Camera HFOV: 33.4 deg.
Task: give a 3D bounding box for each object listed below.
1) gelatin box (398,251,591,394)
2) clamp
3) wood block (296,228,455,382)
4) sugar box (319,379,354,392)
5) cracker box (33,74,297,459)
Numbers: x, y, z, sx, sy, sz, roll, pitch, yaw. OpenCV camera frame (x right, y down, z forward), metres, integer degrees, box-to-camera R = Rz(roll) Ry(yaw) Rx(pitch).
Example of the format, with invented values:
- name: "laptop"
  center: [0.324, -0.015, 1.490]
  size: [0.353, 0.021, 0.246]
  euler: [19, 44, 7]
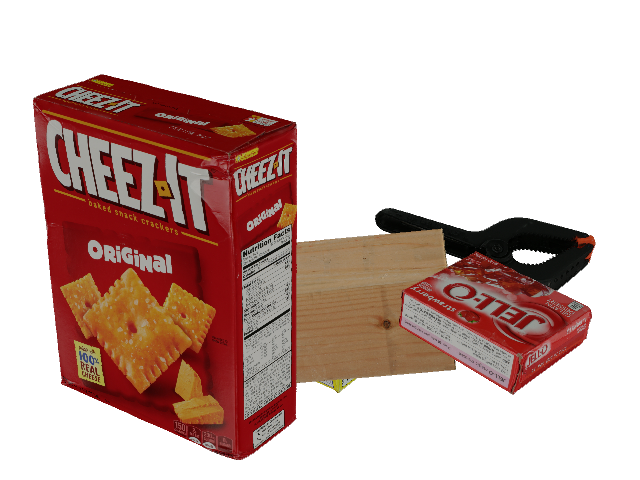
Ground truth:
- name: "gelatin box"
  center: [0.103, 0.046, 0.636]
  size: [0.073, 0.030, 0.089]
  euler: [-24, 40, -39]
- name: "clamp"
  center: [0.165, 0.028, 1.028]
  size: [0.210, 0.164, 0.036]
  euler: [-2, -42, -5]
- name: "wood block"
  center: [0.003, 0.057, 0.880]
  size: [0.206, 0.091, 0.090]
  euler: [-5, 25, 6]
- name: "sugar box"
  center: [-0.038, 0.089, 1.159]
  size: [0.176, 0.093, 0.048]
  euler: [23, 39, 35]
- name: "cracker box"
  center: [-0.099, 0.017, 0.687]
  size: [0.164, 0.214, 0.072]
  euler: [17, 31, 31]
